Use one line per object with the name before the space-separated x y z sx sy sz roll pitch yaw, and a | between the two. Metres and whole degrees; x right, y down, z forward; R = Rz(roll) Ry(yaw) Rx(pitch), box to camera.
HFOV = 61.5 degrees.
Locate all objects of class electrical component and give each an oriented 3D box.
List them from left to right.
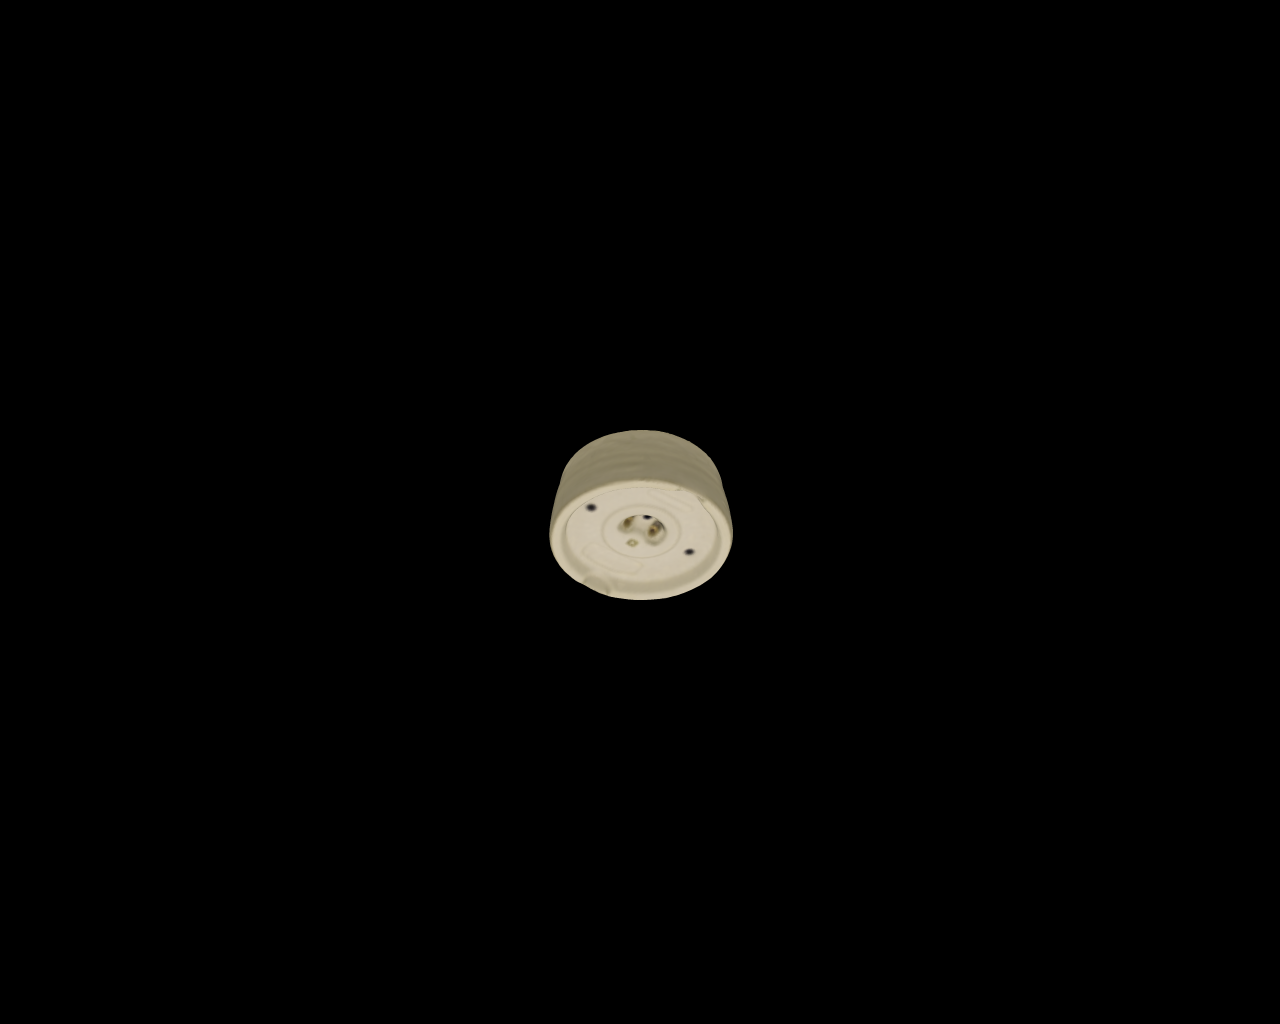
electrical component | 0.001 -0.003 0.650 0.108 0.060 0.108 0 -43 0
